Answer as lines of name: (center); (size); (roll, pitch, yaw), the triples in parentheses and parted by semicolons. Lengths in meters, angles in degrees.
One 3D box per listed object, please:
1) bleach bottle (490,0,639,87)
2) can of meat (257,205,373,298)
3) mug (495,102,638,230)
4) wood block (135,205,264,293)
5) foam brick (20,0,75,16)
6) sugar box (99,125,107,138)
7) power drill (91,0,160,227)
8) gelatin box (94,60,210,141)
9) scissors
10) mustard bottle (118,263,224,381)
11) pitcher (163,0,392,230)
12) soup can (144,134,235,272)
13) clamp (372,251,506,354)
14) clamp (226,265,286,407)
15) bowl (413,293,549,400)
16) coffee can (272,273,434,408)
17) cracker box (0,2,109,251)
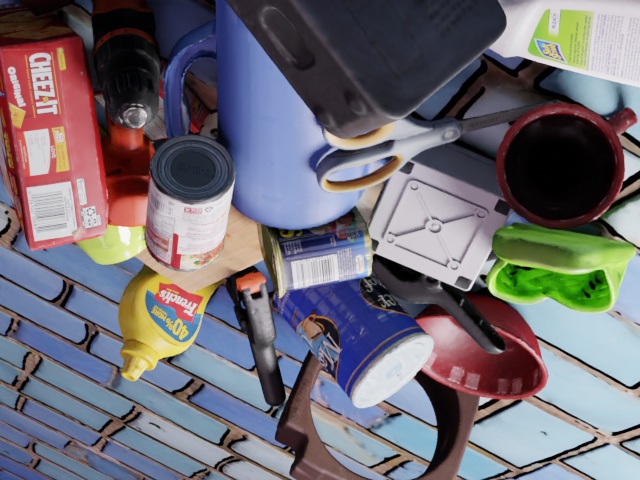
bleach bottle: (0.193, -0.153, 0.709); (0.251, 0.068, 0.102); (15, 148, 18)
can of meat: (-0.006, 0.001, 0.929); (0.084, 0.102, 0.057); (-10, 117, -9)
mug: (0.191, -0.063, 0.818); (0.093, 0.117, 0.081); (52, -171, 4)
wood block: (-0.099, -0.027, 1.072); (0.090, 0.090, 0.207); (37, 147, -20)
foam brick: (-0.213, -0.228, 0.854); (0.053, 0.078, 0.051); (-8, 138, 40)
sugar box: (-0.282, -0.110, 1.067); (0.048, 0.093, 0.176); (-5, 138, 42)
power drill: (-0.159, -0.102, 0.891); (0.057, 0.184, 0.188); (-2, 134, -12)
gelatin box: (-0.162, -0.131, 1.015); (0.089, 0.030, 0.073); (-5, 140, 38)
scissors: (0.086, -0.093, 0.810); (0.202, 0.016, 0.096); (-24, 140, 5)
mustard bottle: (-0.168, 0.068, 1.165); (0.058, 0.191, 0.096); (-7, 137, 42)
pitcher: (-0.032, -0.129, 0.832); (0.145, 0.149, 0.243); (44, 154, 27)
soup can: (-0.106, -0.029, 0.862); (0.068, 0.068, 0.102); (22, 146, 3)
clamp: (0.122, 0.024, 1.031); (0.171, 0.039, 0.120); (27, 108, 16)
clamp: (-0.076, 0.074, 1.160); (0.036, 0.164, 0.210); (-19, 152, -10)
bowl: (0.167, 0.104, 1.126); (0.162, 0.055, 0.162); (17, 149, 11)
coffee can: (0.032, 0.085, 1.085); (0.140, 0.102, 0.103); (49, 159, 26)
cracker box: (-0.238, -0.106, 0.903); (0.214, 0.072, 0.164); (-138, 41, -61)
